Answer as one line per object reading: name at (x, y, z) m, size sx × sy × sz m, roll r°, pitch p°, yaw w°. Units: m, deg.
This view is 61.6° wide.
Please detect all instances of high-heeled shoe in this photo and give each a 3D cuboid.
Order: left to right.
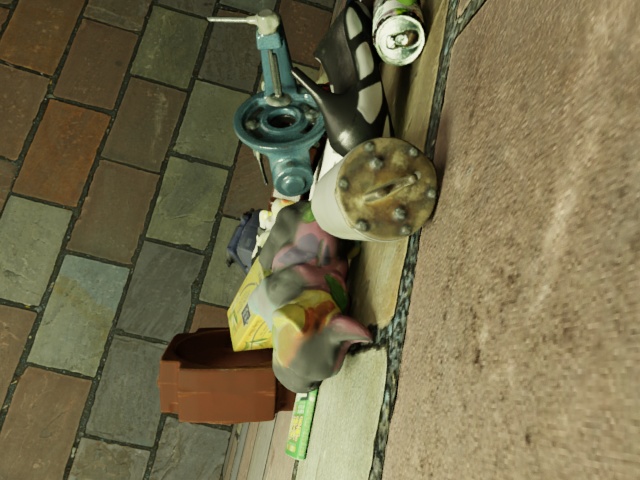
high-heeled shoe at (0.056, -0.181, 0.610) m, size 0.086 × 0.145 × 0.249 m, roll -41°, pitch 13°, yaw 45°

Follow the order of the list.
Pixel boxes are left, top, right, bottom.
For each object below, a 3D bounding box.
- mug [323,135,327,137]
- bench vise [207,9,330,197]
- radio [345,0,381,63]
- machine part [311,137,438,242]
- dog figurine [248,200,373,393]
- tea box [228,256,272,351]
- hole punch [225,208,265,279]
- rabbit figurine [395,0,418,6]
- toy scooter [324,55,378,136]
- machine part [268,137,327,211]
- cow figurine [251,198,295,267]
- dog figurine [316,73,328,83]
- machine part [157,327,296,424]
mug at (0.008, -0.155, 0.984) m, size 0.109 × 0.081 × 0.107 m, roll -43°, pitch -31°, yaw -55°
bench vise at (-0.049, -0.183, 0.675) m, size 0.240 × 0.129 × 0.224 m, roll 82°, pitch -171°, yaw -51°
radio at (0.078, -0.348, 0.816) m, size 0.229 × 0.073 × 0.131 m, roll 152°, pitch 133°, yaw -79°
machine part at (0.039, -0.037, 0.463) m, size 0.243 × 0.079 × 0.079 m, roll -177°, pitch 102°, yaw -84°
dog figurine at (-0.006, 0.047, 0.552) m, size 0.219 × 0.108 × 0.191 m, roll -165°, pitch 92°, yaw -79°
tea box at (-0.061, 0.090, 0.751) m, size 0.169 × 0.098 × 0.068 m, roll 121°, pitch 140°, yaw -50°
hole punch at (-0.088, 0.014, 0.912) m, size 0.092 × 0.115 × 0.142 m, roll -16°, pitch 36°, yaw 31°
rabbit figurine at (0.095, -0.318, 0.459) m, size 0.170 × 0.121 × 0.159 m, roll -60°, pitch 12°, yaw 5°
toy scooter at (0.034, -0.213, 0.860) m, size 0.184 × 0.075 × 0.135 m, roll 157°, pitch 134°, yaw -78°
machine part at (-0.030, -0.089, 0.869) m, size 0.179 × 0.056 × 0.179 m, roll 18°, pitch -90°, yaw -79°
cow figurine at (-0.064, 0.011, 0.771) m, size 0.167 × 0.068 × 0.098 m, roll 112°, pitch 172°, yaw -63°
dog figurine at (0.018, -0.234, 1.024) m, size 0.190 × 0.121 × 0.172 m, roll -26°, pitch 82°, yaw 60°
machine part at (-0.134, 0.201, 0.821) m, size 0.201 × 0.201 × 0.087 m, roll -123°, pitch 36°, yaw -81°
